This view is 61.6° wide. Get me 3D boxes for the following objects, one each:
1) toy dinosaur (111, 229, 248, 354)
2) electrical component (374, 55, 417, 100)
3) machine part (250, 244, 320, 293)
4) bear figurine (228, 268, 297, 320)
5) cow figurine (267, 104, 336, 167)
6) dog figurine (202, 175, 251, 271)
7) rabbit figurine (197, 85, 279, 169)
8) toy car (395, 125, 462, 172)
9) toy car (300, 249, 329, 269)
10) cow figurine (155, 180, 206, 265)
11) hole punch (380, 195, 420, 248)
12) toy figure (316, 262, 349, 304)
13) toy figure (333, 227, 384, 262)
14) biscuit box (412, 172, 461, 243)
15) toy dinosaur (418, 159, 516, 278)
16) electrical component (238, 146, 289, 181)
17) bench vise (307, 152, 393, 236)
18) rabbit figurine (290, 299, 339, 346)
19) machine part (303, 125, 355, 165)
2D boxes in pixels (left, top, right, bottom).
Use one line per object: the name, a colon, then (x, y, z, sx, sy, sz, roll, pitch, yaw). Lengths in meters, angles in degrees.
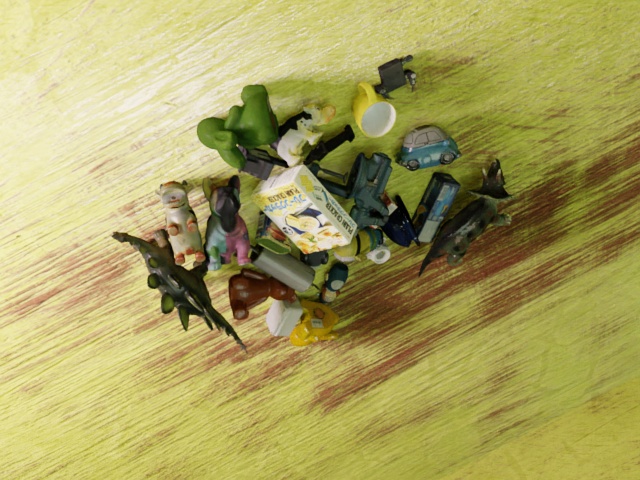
toy dinosaur: (-0.327, 0.127, 1.319, 0.105, 0.199, 0.470, -35, 131, 11)
electrical component: (0.174, -0.368, 1.231, 0.102, 0.045, 0.078, -22, 134, -5)
machine part: (-0.098, 0.069, 1.423, 0.243, 0.079, 0.079, 32, 111, -23)
bear figurine: (-0.147, 0.139, 1.455, 0.196, 0.132, 0.120, 0, 102, -16)
cow figurine: (-0.042, -0.253, 1.215, 0.098, 0.068, 0.167, 41, 107, 0)
dog figurine: (-0.230, -0.044, 1.293, 0.108, 0.192, 0.219, -6, 95, -15)
rabbit figurine: (-0.178, -0.226, 1.144, 0.170, 0.159, 0.121, -13, 143, 7)
toy car: (0.267, -0.237, 1.352, 0.162, 0.109, 0.102, -11, 108, 0)
toy car: (-0.003, -0.004, 1.448, 0.073, 0.056, 0.201, 5, 124, -18)
cow figurine: (-0.317, -0.052, 1.226, 0.085, 0.127, 0.194, -15, 133, -12)
hole punch: (0.209, -0.042, 1.472, 0.092, 0.116, 0.142, -24, 133, 8)
toy figure: (0.035, 0.135, 1.579, 0.064, 0.058, 0.154, 27, 122, 5)
toy figure: (0.102, 0.001, 1.451, 0.180, 0.082, 0.089, -25, 101, -45)
biscuit box: (0.318, -0.090, 1.509, 0.059, 0.063, 0.202, 4, 125, -25)
toy dinosaur: (0.407, -0.038, 1.516, 0.404, 0.131, 0.192, -48, 147, 10)
electrical component: (-0.135, -0.176, 1.238, 0.119, 0.075, 0.047, 12, 121, -34)
bench vise: (0.065, -0.128, 1.331, 0.241, 0.129, 0.223, 18, 120, -9)
rabbit figurine: (-0.027, 0.263, 1.637, 0.162, 0.122, 0.173, 0, 141, -35)
machine part: (0.024, -0.221, 1.259, 0.139, 0.039, 0.084, -35, 175, -22)
